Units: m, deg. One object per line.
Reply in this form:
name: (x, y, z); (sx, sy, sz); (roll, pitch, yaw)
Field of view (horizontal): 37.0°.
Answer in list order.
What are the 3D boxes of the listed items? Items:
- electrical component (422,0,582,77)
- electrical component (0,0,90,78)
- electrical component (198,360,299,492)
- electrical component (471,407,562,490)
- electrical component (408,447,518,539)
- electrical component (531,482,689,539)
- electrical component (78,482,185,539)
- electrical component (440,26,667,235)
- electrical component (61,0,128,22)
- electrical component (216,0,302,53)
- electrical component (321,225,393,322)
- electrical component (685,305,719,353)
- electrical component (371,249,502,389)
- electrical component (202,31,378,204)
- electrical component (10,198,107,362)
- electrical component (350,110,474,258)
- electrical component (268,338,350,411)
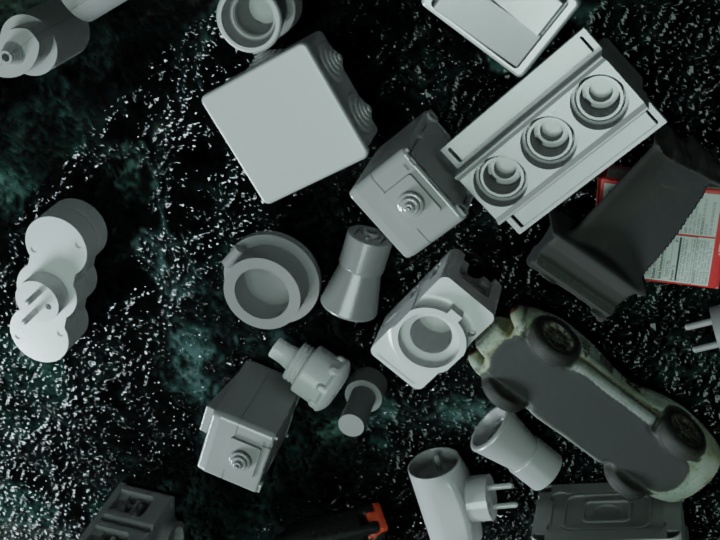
electrical component: (0.084, -0.175, 0.671); (0.096, 0.061, 0.061); (36, 120, -5)
electrical component: (-0.227, -0.159, 0.752); (0.043, 0.081, 0.043); (6, 118, 12)
electrical component: (-0.091, 0.125, 0.852); (0.061, 0.096, 0.061); (22, 120, 4)
electrical component: (0.124, 0.140, 0.835); (0.065, 0.044, 0.044); (39, 120, -12)
electrical component: (0.086, 0.184, 0.864); (0.079, 0.044, 0.077); (-10, 114, 19)
electrical component: (0.194, 0.209, 0.829); (0.113, 0.078, 0.057); (-6, 112, 18)
electrical component: (-0.210, 0.268, 0.927); (0.062, 0.150, 0.089); (10, 119, 11)
electrical component: (0.125, -0.092, 0.701); (0.078, 0.063, 0.121); (45, 119, -10)
electrical component: (-0.164, -0.207, 0.732); (0.081, 0.043, 0.043); (-23, 109, 24)
electrical component: (-0.066, -0.173, 0.716); (0.045, 0.055, 0.045); (6, 118, 12)
electrical component: (0.000, 0.000, 0.796); (0.044, 0.044, 0.065); (19, 115, 5)
electrical component: (0.266, 0.038, 0.741); (0.079, 0.044, 0.077); (-16, 111, 22)
electrical component: (0.056, 0.038, 0.791); (0.050, 0.055, 0.089); (39, 119, -6)
electrical component: (-0.046, -0.107, 0.748); (0.100, 0.048, 0.099); (-23, 109, 24)
electrical component: (-0.248, 0.017, 0.852); (0.052, 0.073, 0.138); (22, 120, 3)
electrical component: (0.035, -0.054, 0.726); (0.061, 0.096, 0.061); (-37, 102, 29)
electrical component: (-0.042, 0.077, 0.846); (0.062, 0.048, 0.048); (34, 120, 4)
